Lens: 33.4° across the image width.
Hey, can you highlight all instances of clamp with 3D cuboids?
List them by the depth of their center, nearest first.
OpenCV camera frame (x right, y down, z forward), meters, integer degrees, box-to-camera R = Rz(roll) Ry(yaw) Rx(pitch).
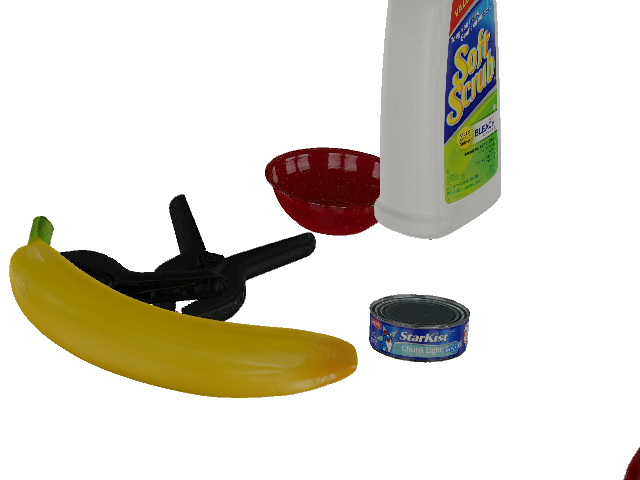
[{"bbox_3d":[-0.163,0.041,0.858,0.172,0.039,0.120,24,38,25],"label":"clamp"},{"bbox_3d":[-0.118,0.026,1.074,0.165,0.036,0.209,20,38,17],"label":"clamp"}]

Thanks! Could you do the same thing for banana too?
[{"bbox_3d":[-0.082,0.039,0.521,0.198,0.069,0.037,22,-36,18],"label":"banana"}]

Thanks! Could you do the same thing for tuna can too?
[{"bbox_3d":[0.084,0.075,0.916,0.086,0.034,0.086,2,15,-1],"label":"tuna can"}]

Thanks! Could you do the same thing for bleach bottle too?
[{"bbox_3d":[0.081,-0.133,0.741,0.068,0.251,0.102,21,37,39],"label":"bleach bottle"}]

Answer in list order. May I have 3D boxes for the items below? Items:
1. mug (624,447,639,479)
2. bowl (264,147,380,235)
[{"bbox_3d":[0.152,0.119,0.350,0.117,0.081,0.093,5,38,8],"label":"mug"},{"bbox_3d":[0.015,-0.050,1.206,0.162,0.055,0.162,4,27,-2],"label":"bowl"}]
